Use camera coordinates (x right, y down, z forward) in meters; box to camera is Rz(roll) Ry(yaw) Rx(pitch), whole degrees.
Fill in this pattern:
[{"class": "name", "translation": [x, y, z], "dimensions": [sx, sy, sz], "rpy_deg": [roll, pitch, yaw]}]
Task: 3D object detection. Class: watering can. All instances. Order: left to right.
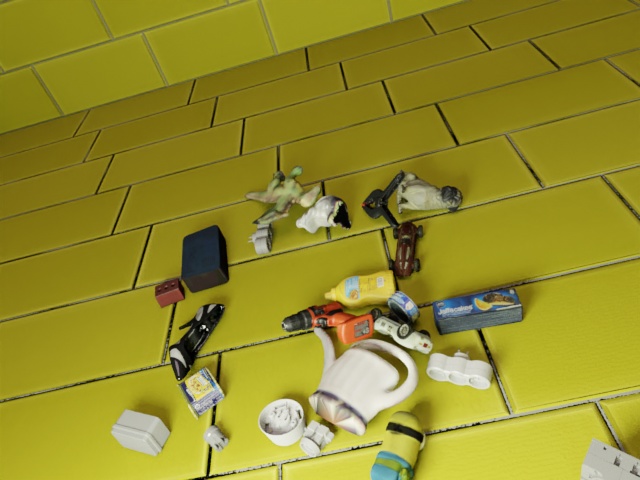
[{"class": "watering can", "translation": [0.059, 0.310, 1.181], "dimensions": [0.348, 0.102, 0.228], "rpy_deg": [8, 44, 46]}]

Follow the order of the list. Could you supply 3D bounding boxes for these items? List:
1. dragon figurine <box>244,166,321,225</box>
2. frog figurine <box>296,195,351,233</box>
[{"class": "dragon figurine", "translation": [-0.150, -0.132, 1.728], "dimensions": [0.407, 0.120, 0.248], "rpy_deg": [-13, 26, 34]}, {"class": "frog figurine", "translation": [0.005, -0.083, 1.640], "dimensions": [0.159, 0.122, 0.138], "rpy_deg": [3, 10, 37]}]
